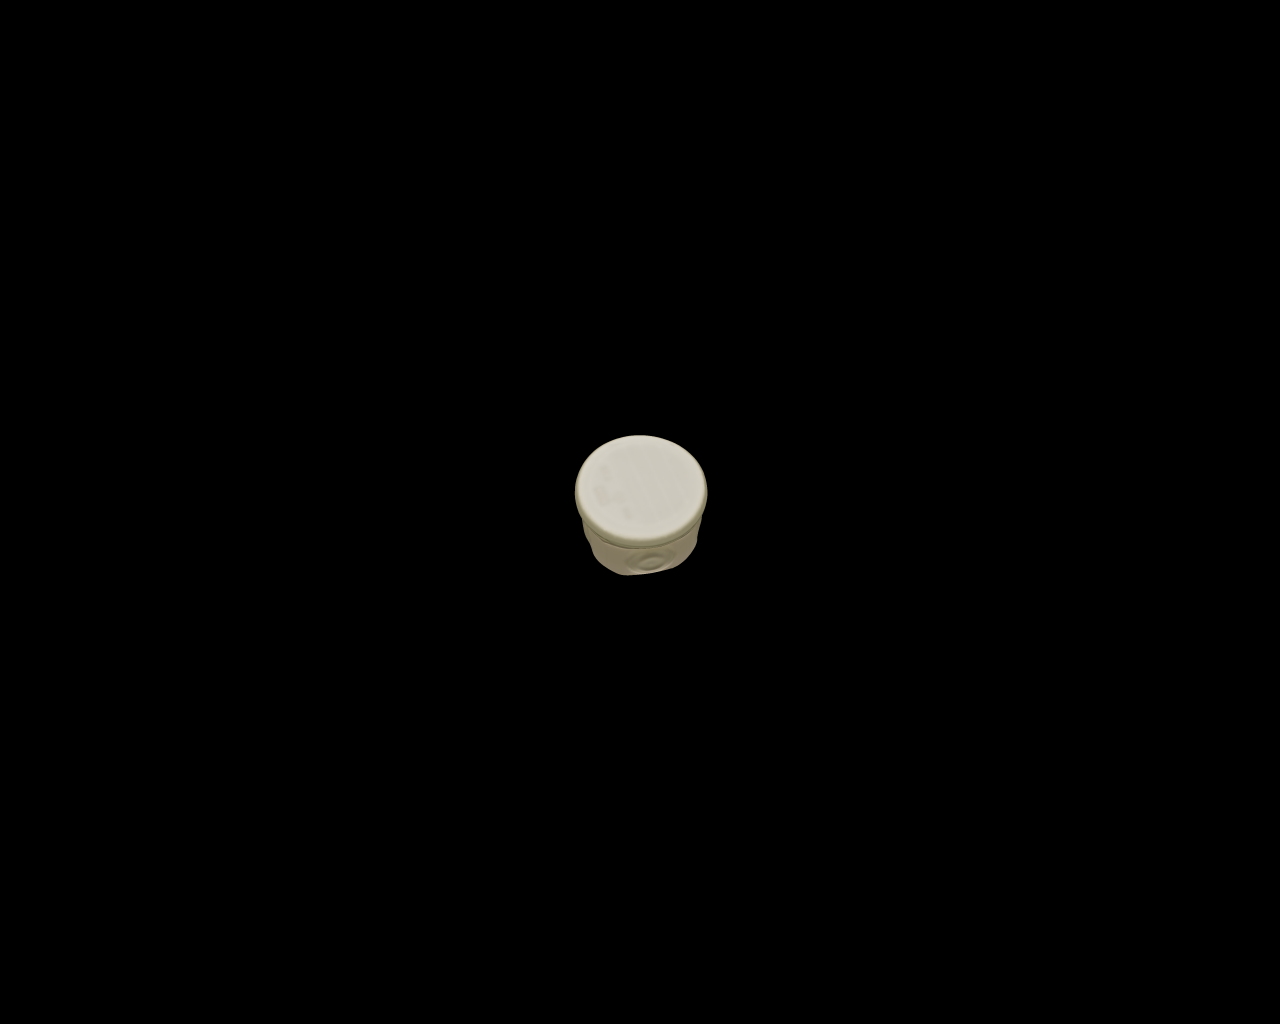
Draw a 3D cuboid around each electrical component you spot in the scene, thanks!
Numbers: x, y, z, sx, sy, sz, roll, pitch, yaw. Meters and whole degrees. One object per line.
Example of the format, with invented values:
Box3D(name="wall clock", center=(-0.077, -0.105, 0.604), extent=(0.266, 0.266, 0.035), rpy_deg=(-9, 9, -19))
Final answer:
Box3D(name="electrical component", center=(0.001, -0.003, 0.650), extent=(0.080, 0.080, 0.050), rpy_deg=(0, -34, 0))
